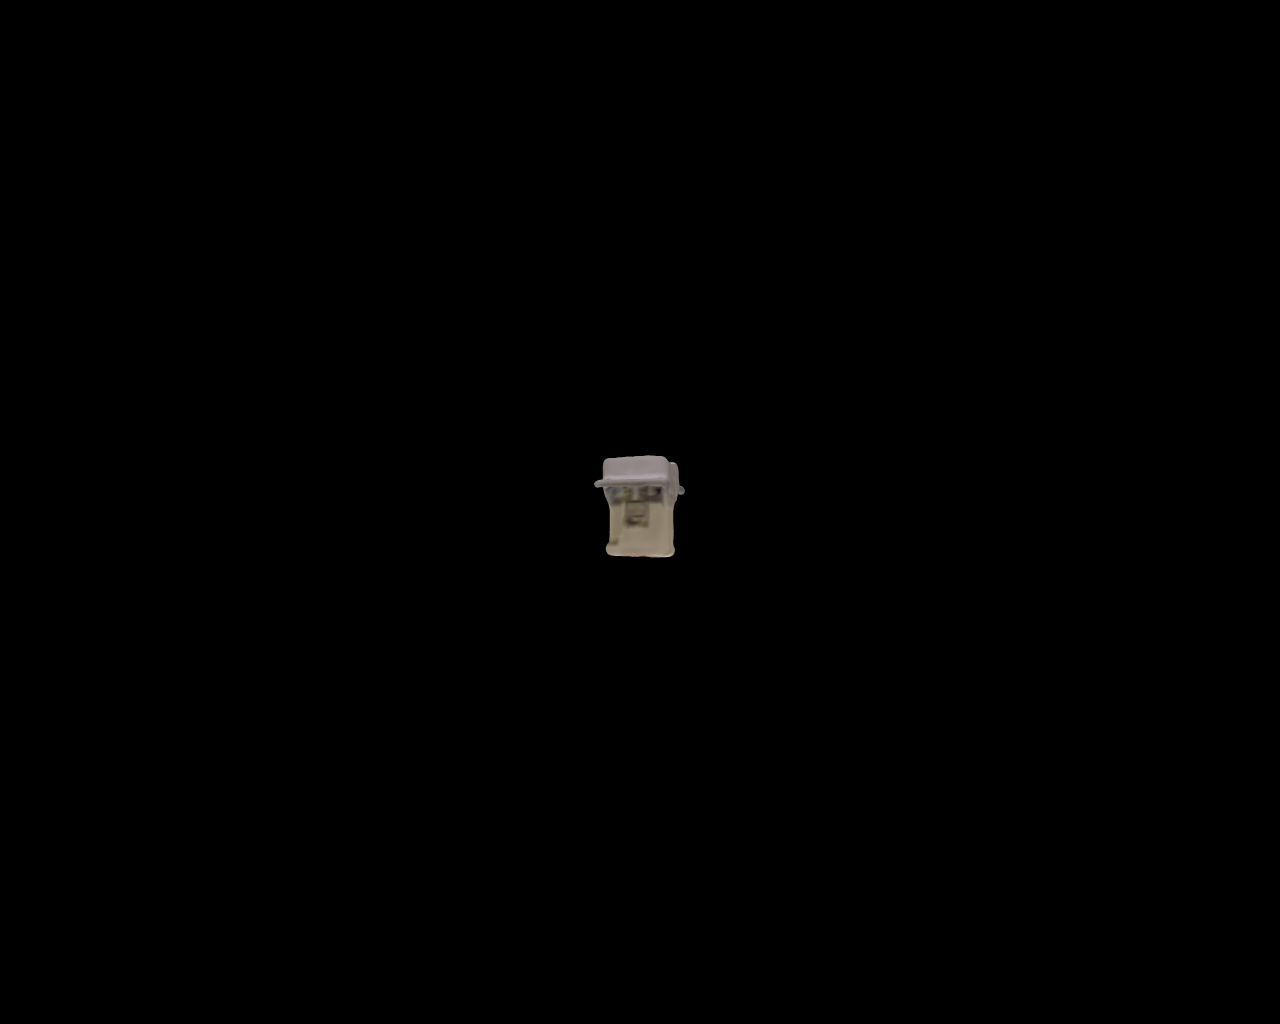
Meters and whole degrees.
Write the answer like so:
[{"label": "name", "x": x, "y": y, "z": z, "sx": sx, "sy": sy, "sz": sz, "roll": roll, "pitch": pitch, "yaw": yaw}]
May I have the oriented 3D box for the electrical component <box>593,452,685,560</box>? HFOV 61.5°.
[{"label": "electrical component", "x": 0.001, "y": -0.003, "z": 0.650, "sx": 0.042, "sy": 0.063, "sz": 0.081, "roll": 0, "pitch": -2, "yaw": 11}]
